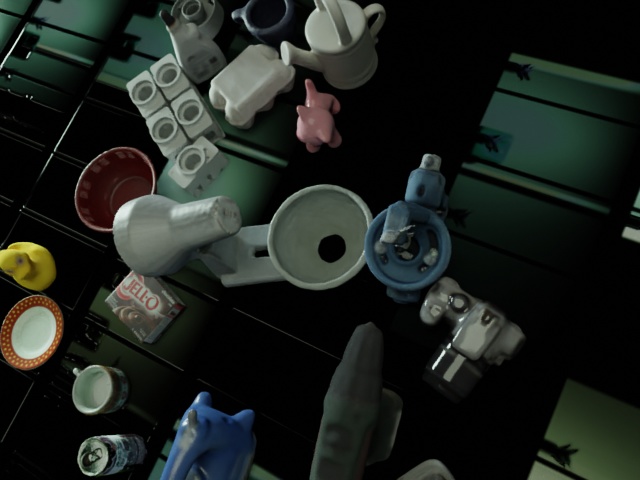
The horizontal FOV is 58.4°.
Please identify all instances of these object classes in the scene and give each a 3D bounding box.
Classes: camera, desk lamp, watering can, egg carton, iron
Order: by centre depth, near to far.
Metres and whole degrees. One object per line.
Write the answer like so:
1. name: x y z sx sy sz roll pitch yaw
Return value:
1. camera: 0.187 0.141 0.780 0.143 0.101 0.137 35 85 22
2. iron: -0.188 0.350 0.799 0.118 0.142 0.258 15 78 19
3. desk lamp: -0.167 -0.003 0.862 0.203 0.214 0.118 -8 72 14
4. watering can: 0.022 -0.329 0.919 0.100 0.194 0.173 41 88 23
5. egg carton: -0.120 -0.272 1.009 0.150 0.069 0.107 -44 67 -1

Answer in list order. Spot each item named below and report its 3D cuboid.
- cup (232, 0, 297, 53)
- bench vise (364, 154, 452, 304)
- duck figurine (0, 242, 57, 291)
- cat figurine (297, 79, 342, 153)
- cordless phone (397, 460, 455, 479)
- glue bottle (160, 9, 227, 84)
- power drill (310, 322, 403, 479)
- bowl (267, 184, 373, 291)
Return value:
1. cup: -0.090 -0.379 1.019 0.117 0.095 0.092 5 75 17
2. bench vise: 0.115 -0.030 0.788 0.121 0.220 0.207 -5 72 14
3. duck figurine: -0.533 0.040 1.021 0.077 0.086 0.104 -46 67 -1
4. cat figurine: -0.007 -0.199 0.929 0.067 0.118 0.128 -10 71 13
5. cordless phone: 0.107 0.343 0.695 0.147 0.185 0.094 -40 67 1
6. glue bottle: -0.231 -0.346 1.007 0.078 0.173 0.037 -29 68 6
7. power drill: 0.050 0.229 0.733 0.075 0.209 0.230 12 77 19
8. bowl: 0.008 0.003 0.886 0.167 0.075 0.167 -4 72 14
